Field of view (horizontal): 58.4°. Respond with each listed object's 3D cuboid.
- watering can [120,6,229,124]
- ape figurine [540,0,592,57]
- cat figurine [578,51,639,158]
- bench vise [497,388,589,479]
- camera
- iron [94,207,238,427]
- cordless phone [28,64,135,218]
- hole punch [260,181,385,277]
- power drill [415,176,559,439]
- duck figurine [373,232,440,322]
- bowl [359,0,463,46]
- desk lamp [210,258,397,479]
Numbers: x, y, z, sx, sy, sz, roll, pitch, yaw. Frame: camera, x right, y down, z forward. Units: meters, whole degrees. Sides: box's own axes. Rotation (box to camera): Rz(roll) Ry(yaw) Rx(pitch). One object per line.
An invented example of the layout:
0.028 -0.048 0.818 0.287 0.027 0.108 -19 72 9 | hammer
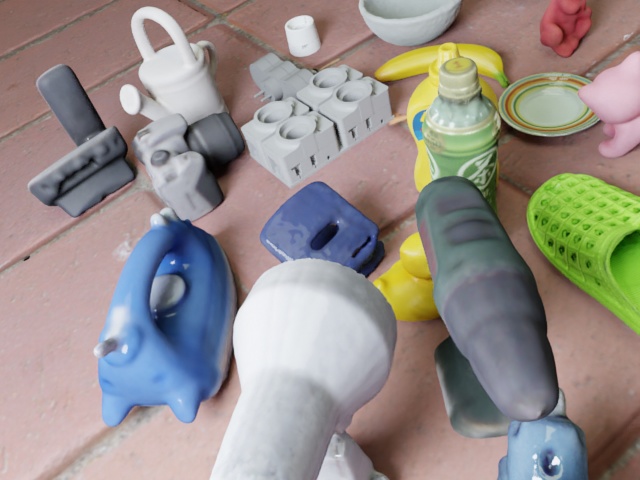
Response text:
-0.212 -0.239 0.831 0.100 0.194 0.173 -1 49 16 | watering can
0.348 -0.320 0.809 0.078 0.092 0.076 -18 47 1 | ape figurine
0.356 -0.150 0.637 0.127 0.118 0.067 12 54 26 | cat figurine
0.129 0.176 0.342 0.121 0.220 0.207 -14 47 5 | bench vise
-0.170 -0.119 0.775 0.137 0.101 0.142 -30 48 -11 | camera
-0.161 0.051 0.592 0.118 0.142 0.258 -6 48 11 | iron
-0.356 -0.138 0.788 0.093 0.185 0.148 28 62 35 | cordless phone
0.006 0.002 0.622 0.100 0.091 0.109 26 61 34 | hole punch
0.126 0.069 0.446 0.075 0.209 0.229 -13 47 5 | power drill
0.100 0.029 0.574 0.104 0.086 0.077 -19 47 0 | duck figurine
0.149 -0.361 0.916 0.167 0.075 0.167 -8 48 9 | bowl
-0.007 0.150 0.409 0.117 0.214 0.203 0 49 16 | desk lamp
